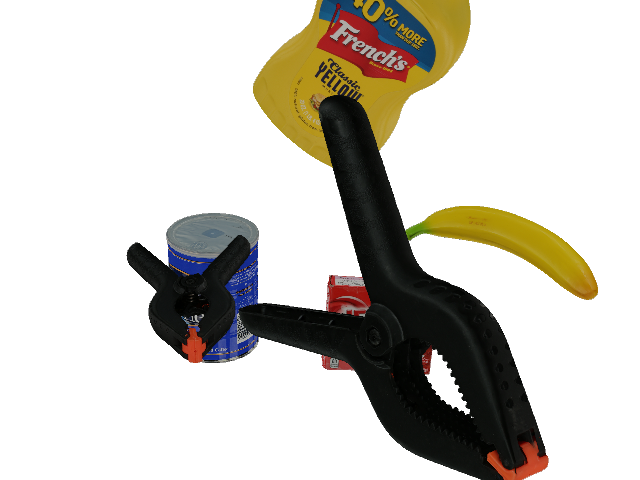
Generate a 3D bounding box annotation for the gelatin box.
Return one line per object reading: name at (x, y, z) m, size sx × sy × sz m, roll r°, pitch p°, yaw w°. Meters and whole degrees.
gelatin box at (0.048, 0.069, 0.869) m, size 0.089 × 0.073 × 0.030 m, roll 3°, pitch 15°, yaw -2°

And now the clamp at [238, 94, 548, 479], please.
clamp at (0.039, 0.035, 0.548) m, size 0.036 × 0.165 × 0.210 m, roll -13°, pitch 42°, yaw -40°

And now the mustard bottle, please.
mustard bottle at (0.038, -0.130, 0.672) m, size 0.192 × 0.096 × 0.058 m, roll -48°, pitch 2°, yaw 44°

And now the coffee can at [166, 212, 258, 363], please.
coffee can at (-0.121, 0.053, 1.212) m, size 0.103 × 0.140 × 0.103 m, roll 1°, pitch 26°, yaw -1°

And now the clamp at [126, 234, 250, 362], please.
clamp at (-0.131, 0.048, 0.998) m, size 0.120 × 0.039 × 0.171 m, roll -4°, pitch 32°, yaw 4°

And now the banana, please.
banana at (0.183, 0.004, 1.040) m, size 0.198 × 0.069 × 0.037 m, roll 18°, pitch -29°, yaw 27°
